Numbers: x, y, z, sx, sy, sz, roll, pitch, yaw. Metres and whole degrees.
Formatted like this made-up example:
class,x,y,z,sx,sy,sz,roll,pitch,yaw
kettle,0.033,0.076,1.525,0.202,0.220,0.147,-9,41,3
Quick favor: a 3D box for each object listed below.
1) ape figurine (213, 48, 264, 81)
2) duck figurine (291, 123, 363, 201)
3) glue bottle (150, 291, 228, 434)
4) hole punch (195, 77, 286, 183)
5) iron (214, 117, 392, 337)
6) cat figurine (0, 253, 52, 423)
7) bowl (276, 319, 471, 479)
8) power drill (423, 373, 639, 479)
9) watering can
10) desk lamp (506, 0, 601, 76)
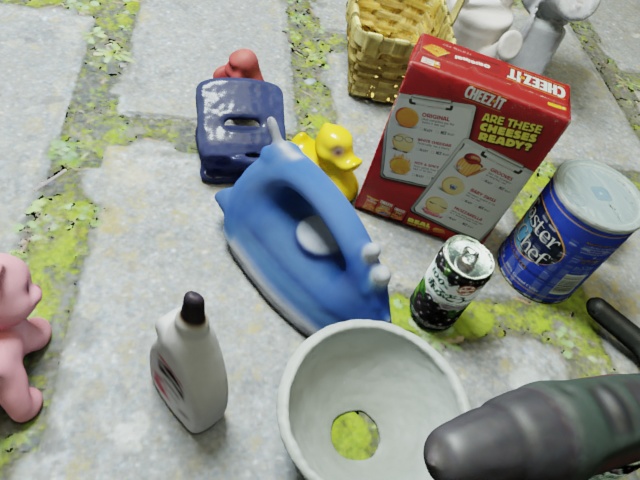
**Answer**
class,x,y,z,sx,sy,sz,roll,pitch,yaw
ape figurine,-0.101,-0.203,0.731,0.076,0.092,0.077,-4,54,-18
duck figurine,0.009,-0.103,0.685,0.104,0.086,0.078,42,54,18
glue bottle,-0.102,0.088,0.446,0.078,0.173,0.037,42,54,19
hole punch,-0.091,-0.128,0.674,0.109,0.091,0.101,-2,53,-17
iron,0.005,0.002,0.565,0.119,0.141,0.257,-27,64,-31
cat figurine,-0.260,0.067,0.456,0.067,0.118,0.127,-2,53,-16
bowl,0.041,0.157,0.496,0.167,0.075,0.167,8,51,-9
power drill,0.150,0.167,0.431,0.230,0.208,0.075,-8,55,-21
watering can,0.242,-0.327,0.857,0.101,0.194,0.172,-28,64,-31
desk lamp,0.347,-0.322,0.870,0.118,0.213,0.203,18,50,-1
